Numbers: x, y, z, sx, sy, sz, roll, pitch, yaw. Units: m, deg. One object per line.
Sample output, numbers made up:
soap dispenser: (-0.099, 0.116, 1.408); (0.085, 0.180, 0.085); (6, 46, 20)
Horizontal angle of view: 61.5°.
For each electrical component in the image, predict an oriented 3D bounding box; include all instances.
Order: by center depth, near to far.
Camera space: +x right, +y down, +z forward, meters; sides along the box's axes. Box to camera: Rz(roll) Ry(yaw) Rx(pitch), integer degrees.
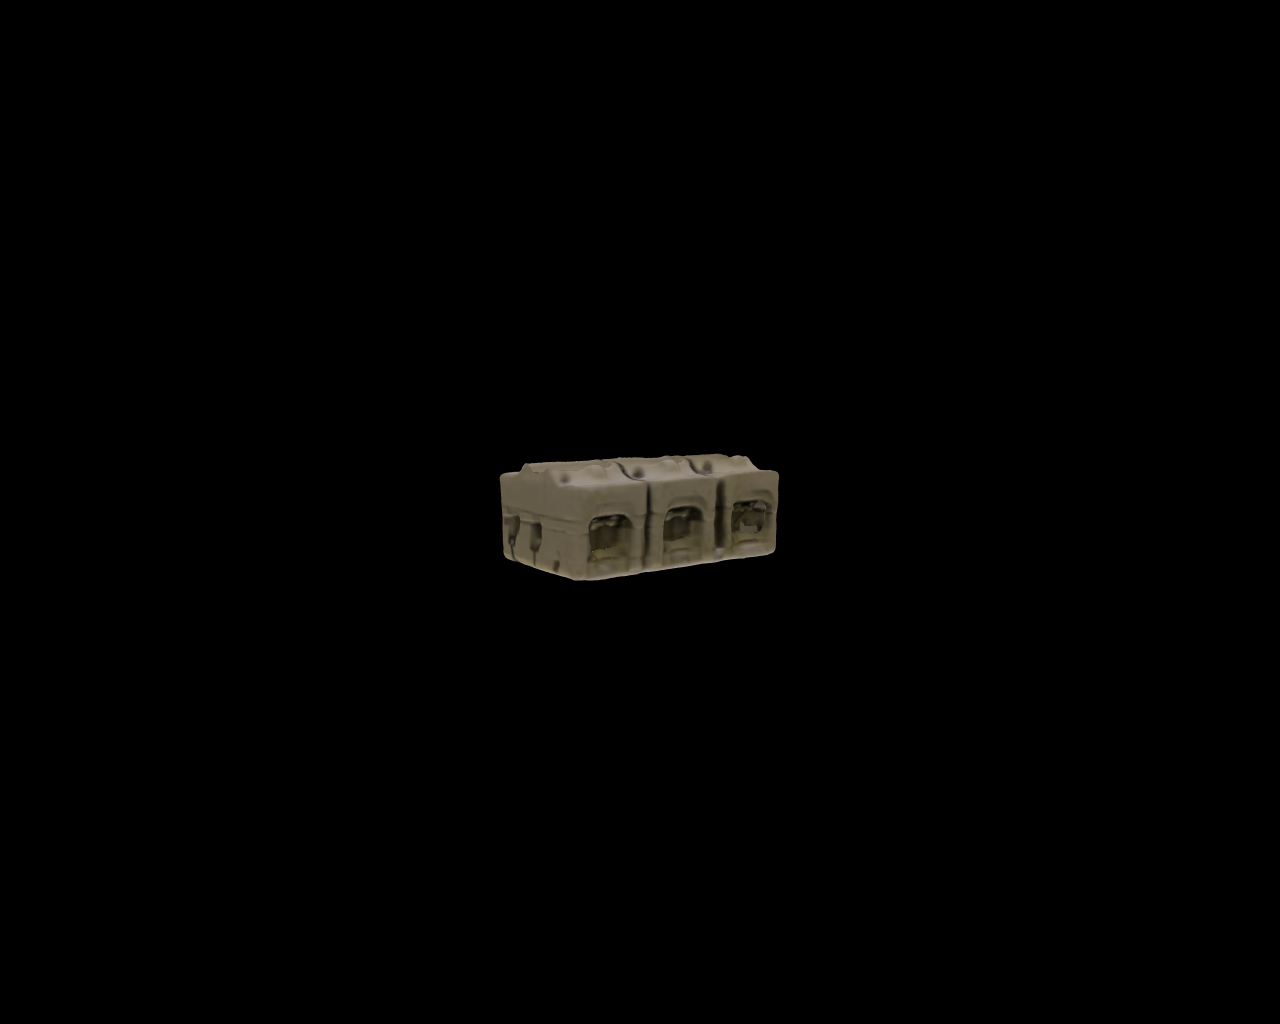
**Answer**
electrical component: (0.001, -0.003, 0.650); (0.150, 0.061, 0.089); (-6, 10, -36)
